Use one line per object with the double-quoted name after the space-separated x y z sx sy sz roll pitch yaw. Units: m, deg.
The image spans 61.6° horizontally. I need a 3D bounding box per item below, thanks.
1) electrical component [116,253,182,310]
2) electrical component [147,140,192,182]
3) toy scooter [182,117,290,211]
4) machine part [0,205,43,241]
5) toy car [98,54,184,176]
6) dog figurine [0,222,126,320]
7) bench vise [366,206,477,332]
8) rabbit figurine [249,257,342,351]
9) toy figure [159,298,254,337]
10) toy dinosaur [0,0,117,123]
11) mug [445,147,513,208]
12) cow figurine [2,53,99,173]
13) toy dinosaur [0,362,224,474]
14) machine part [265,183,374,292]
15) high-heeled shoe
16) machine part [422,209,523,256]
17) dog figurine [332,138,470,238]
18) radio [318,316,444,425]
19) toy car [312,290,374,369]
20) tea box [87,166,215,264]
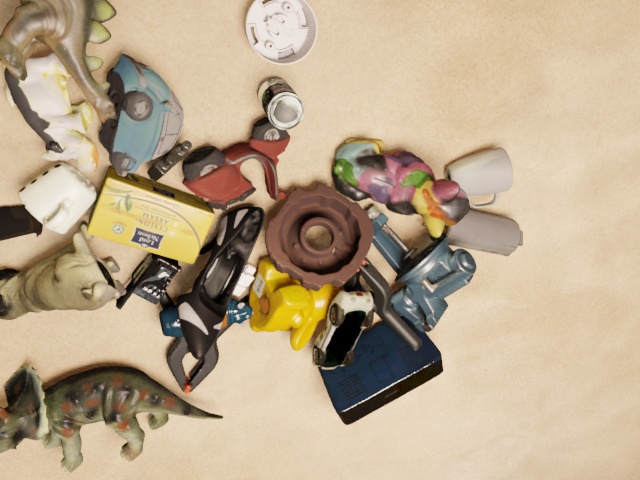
-0.281 0.070 0.880 0.047 0.075 0.119 34 94 -27 "electrical component"
-0.229 -0.119 0.814 0.021 0.094 0.063 48 57 -16 "electrical component"
-0.119 -0.102 0.857 0.184 0.075 0.135 -28 124 -8 "toy scooter"
-0.482 -0.017 0.793 0.139 0.039 0.084 -16 110 -9 "machine part"
-0.248 -0.170 0.764 0.103 0.109 0.161 -2 125 -37 "toy car"
-0.403 0.079 0.794 0.190 0.172 0.121 -32 110 -10 "dog figurine"
0.158 0.044 0.983 0.240 0.223 0.129 48 56 2 "bench vise"
-0.034 0.120 0.973 0.173 0.122 0.162 -4 121 -38 "rabbit figurine"
-0.192 0.127 0.916 0.154 0.058 0.064 -8 157 -22 "toy figure"
-0.354 -0.359 0.618 0.198 0.105 0.470 -36 115 -22 "toy dinosaur"
0.289 -0.110 0.993 0.107 0.081 0.109 -10 122 -1 "mug"
-0.369 -0.168 0.740 0.098 0.068 0.167 -12 115 -7 "cow figurine"
-0.381 0.283 0.933 0.405 0.131 0.192 -11 118 -21 "toy dinosaur"
-0.002 -0.003 0.894 0.179 0.056 0.179 1 75 -5 "machine part"
-0.140 0.057 0.838 0.145 0.249 0.086 -29 136 21 "high-heeled shoe"
0.298 -0.018 1.036 0.243 0.079 0.079 11 111 -24 "machine part"
0.134 -0.085 0.867 0.191 0.219 0.108 13 107 -25 "dog figurine"
0.115 0.249 1.065 0.230 0.131 0.073 -27 141 -6 "radio"
0.040 0.168 0.978 0.073 0.056 0.201 4 131 -20 "toy car"
-0.262 -0.037 0.840 0.169 0.068 0.098 17 107 -26 "tea box"
